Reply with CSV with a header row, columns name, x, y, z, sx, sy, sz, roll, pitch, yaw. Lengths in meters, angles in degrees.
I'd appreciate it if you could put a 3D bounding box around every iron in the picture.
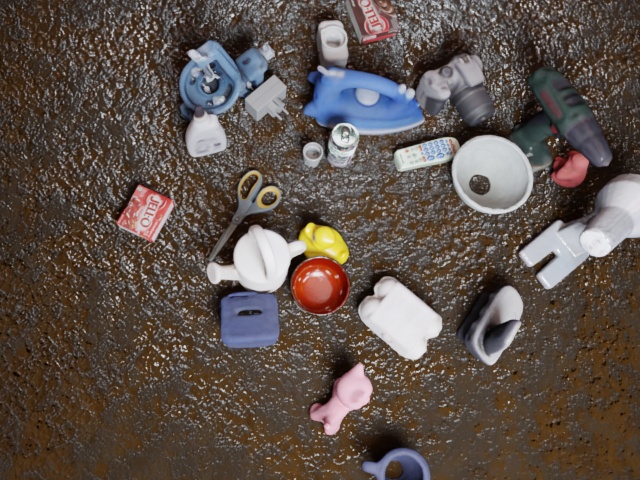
name,x,y,z,sx,sy,sz,roll,pitch,yaw
iron,0.101,-0.290,1.145,0.258,0.141,0.119,8,75,-5

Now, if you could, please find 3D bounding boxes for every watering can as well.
name,x,y,z,sx,sy,sz,roll,pitch,yaw
watering can,-0.108,0.037,1.010,0.173,0.194,0.101,-41,84,-14

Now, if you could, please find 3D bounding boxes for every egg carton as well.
name,x,y,z,sx,sy,sz,roll,pitch,yaw
egg carton,0.150,0.147,1.078,0.150,0.069,0.107,39,75,4

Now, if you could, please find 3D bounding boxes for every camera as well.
name,x,y,z,sx,sy,sz,roll,pitch,yaw
camera,0.295,-0.307,1.193,0.143,0.100,0.137,-27,80,-12

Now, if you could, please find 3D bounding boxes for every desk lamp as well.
name,x,y,z,sx,sy,sz,roll,pitch,yaw
desk lamp,0.522,-0.014,1.088,0.203,0.213,0.118,-37,83,-14

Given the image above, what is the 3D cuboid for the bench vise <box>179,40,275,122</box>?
name,x,y,z,sx,sy,sz,roll,pitch,yaw
bench vise,-0.186,-0.330,1.080,0.121,0.219,0.207,35,75,3

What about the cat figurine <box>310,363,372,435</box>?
name,x,y,z,sx,sy,sz,roll,pitch,yaw
cat figurine,0.044,0.281,1.006,0.067,0.117,0.128,40,75,5

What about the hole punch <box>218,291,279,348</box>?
name,x,y,z,sx,sy,sz,roll,pitch,yaw
hole punch,-0.129,0.142,1.034,0.109,0.091,0.101,-3,76,-7

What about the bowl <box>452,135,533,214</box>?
name,x,y,z,sx,sy,sz,roll,pitch,yaw
bowl,0.340,-0.124,1.166,0.167,0.074,0.167,2,76,-6

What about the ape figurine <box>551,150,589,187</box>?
name,x,y,z,sx,sy,sz,roll,pitch,yaw
ape figurine,0.523,-0.152,1.187,0.078,0.092,0.076,-30,81,-13

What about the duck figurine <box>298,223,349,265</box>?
name,x,y,z,sx,sy,sz,roll,pitch,yaw
duck figurine,0.010,0.004,1.088,0.104,0.086,0.077,35,75,3

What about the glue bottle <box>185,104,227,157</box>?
name,x,y,z,sx,sy,sz,roll,pitch,yaw
glue bottle,-0.217,-0.209,1.069,0.078,0.173,0.037,-15,78,-10

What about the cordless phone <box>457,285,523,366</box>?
name,x,y,z,sx,sy,sz,roll,pitch,yaw
cordless phone,0.337,0.148,1.040,0.094,0.185,0.148,31,75,2

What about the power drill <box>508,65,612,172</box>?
name,x,y,z,sx,sy,sz,roll,pitch,yaw
power drill,0.465,-0.216,1.135,0.076,0.208,0.229,-21,79,-11

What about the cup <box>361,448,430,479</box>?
name,x,y,z,sx,sy,sz,roll,pitch,yaw
cup,0.123,0.403,0.997,0.118,0.095,0.092,15,75,-3
